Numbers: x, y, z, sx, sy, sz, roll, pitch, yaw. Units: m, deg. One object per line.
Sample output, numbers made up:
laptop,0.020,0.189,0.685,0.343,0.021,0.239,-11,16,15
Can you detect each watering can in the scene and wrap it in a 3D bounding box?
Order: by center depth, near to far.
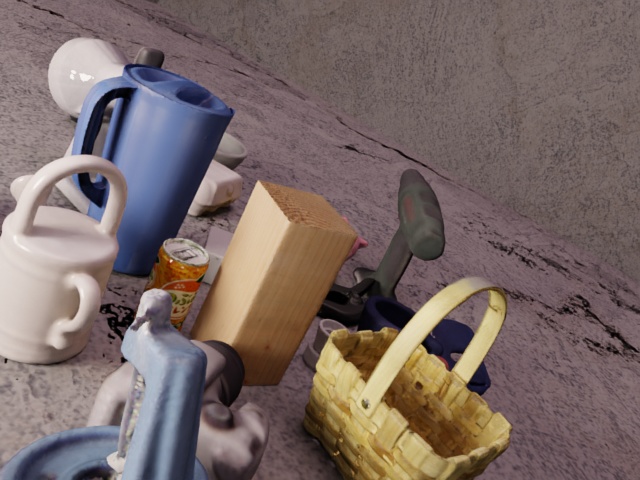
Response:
watering can,-0.245,0.004,0.528,0.172,0.194,0.101,32,21,14

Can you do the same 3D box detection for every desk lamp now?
desk lamp,-0.309,-0.166,0.833,0.202,0.213,0.118,39,23,29

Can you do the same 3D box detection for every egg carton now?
egg carton,-0.203,-0.095,0.998,0.107,0.069,0.150,30,21,10

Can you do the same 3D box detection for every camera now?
camera,-0.102,0.142,0.505,0.143,0.101,0.137,30,20,8

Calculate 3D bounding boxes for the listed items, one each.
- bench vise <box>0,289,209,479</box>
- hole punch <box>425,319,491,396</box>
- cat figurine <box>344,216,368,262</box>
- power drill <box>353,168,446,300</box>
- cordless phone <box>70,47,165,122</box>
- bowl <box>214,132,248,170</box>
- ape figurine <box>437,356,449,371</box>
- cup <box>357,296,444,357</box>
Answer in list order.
bench vise,-0.090,0.152,0.326,0.207,0.219,0.122,34,21,18
hole punch,0.184,0.172,0.798,0.109,0.091,0.100,12,25,-34
cat figurine,0.009,0.003,0.951,0.127,0.117,0.067,30,20,7
power drill,0.139,-0.001,0.992,0.076,0.208,0.229,20,21,-17
cordless phone,-0.377,-0.288,1.082,0.094,0.185,0.148,38,23,28
bowl,-0.234,-0.177,1.150,0.167,0.074,0.167,24,21,-9
ape figurine,0.127,0.180,0.706,0.076,0.092,0.078,35,22,21
cup,0.094,0.142,0.754,0.117,0.095,0.092,31,21,11
